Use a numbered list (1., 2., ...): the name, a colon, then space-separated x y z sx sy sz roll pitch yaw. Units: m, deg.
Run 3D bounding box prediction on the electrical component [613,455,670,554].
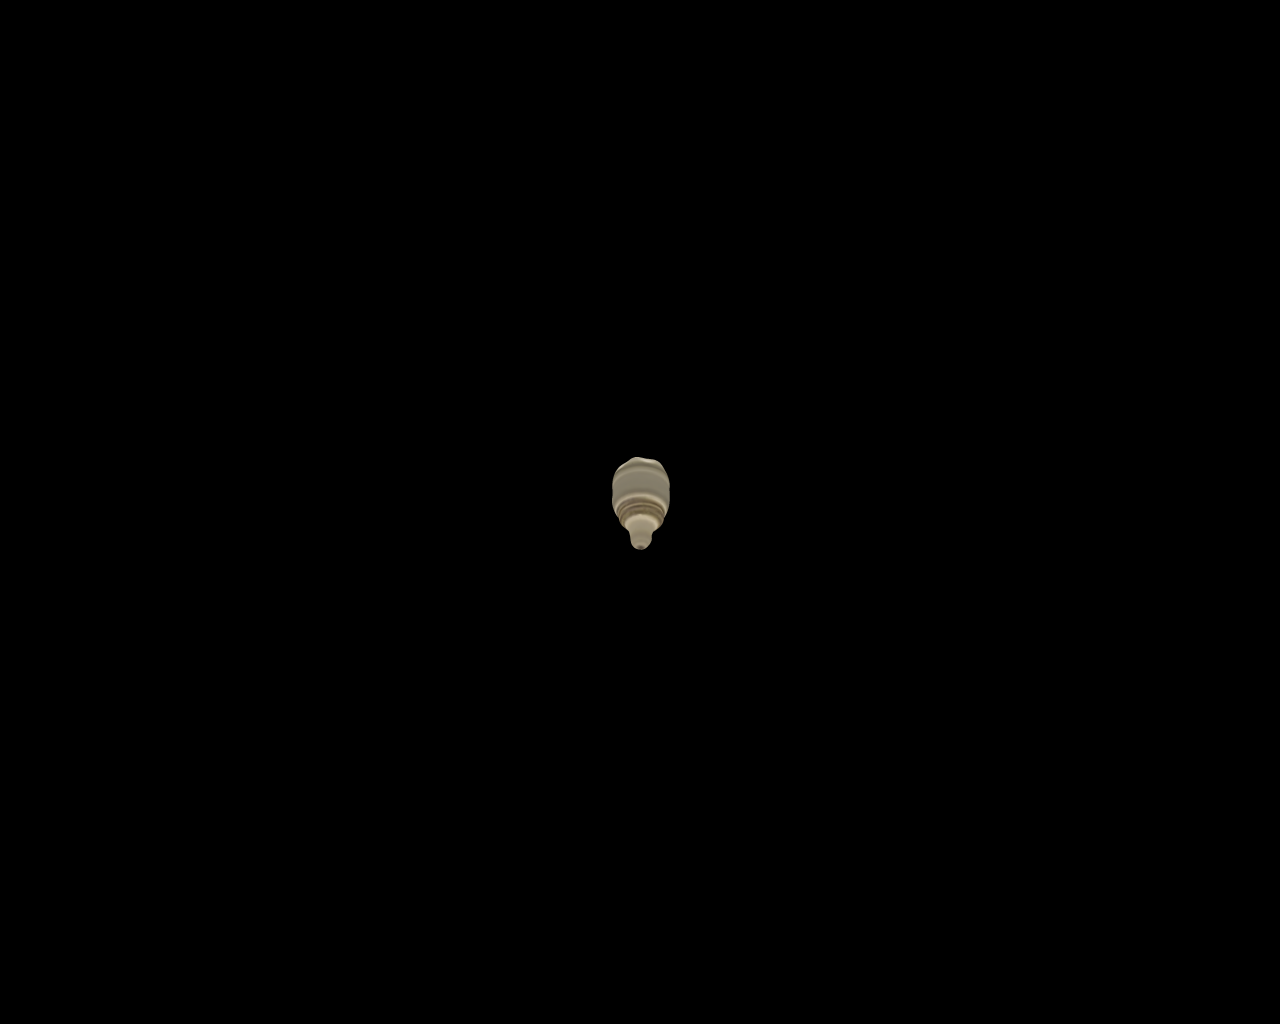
1. electrical component: 0.001 -0.003 0.650 0.035 0.061 0.035 0 -38 0
